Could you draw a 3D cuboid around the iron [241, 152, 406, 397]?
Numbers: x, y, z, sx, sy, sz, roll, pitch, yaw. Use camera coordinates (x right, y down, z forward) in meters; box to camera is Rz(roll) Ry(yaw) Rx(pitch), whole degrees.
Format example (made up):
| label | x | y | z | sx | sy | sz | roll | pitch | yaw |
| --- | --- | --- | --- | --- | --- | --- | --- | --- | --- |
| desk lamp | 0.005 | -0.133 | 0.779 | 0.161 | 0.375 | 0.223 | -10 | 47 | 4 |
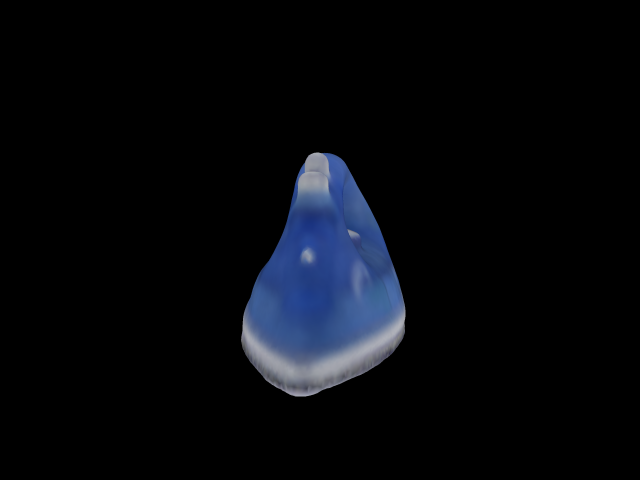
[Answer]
| label | x | y | z | sx | sy | sz | roll | pitch | yaw |
| --- | --- | --- | --- | --- | --- | --- | --- | --- | --- |
| iron | 0.004 | 0.001 | 0.400 | 0.118 | 0.141 | 0.258 | 0 | 2 | 4 |
